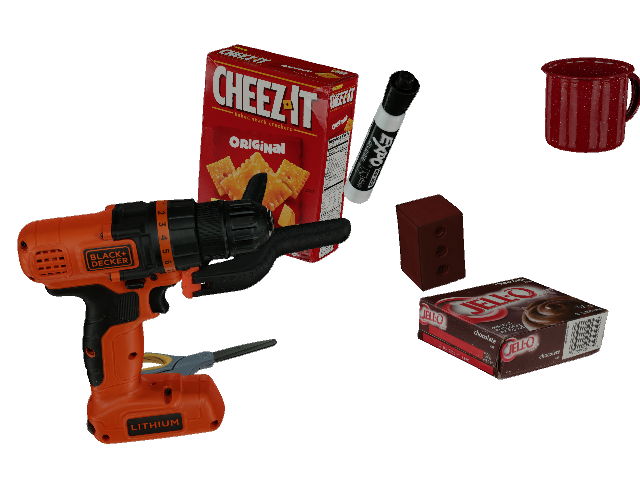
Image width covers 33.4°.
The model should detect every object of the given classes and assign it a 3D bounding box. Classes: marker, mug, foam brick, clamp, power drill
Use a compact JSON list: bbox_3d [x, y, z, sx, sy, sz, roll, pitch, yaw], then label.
[{"bbox_3d":[0.038,-0.064,0.673,0.020,0.020,0.121,0,-32,-15],"label":"marker"},{"bbox_3d":[0.287,-0.143,1.115,0.117,0.081,0.093,-14,24,-25],"label":"mug"},{"bbox_3d":[0.113,0.001,1.090,0.053,0.078,0.051,-17,30,-15],"label":"foam brick"},{"bbox_3d":[-0.070,-0.006,0.990,0.171,0.039,0.120,-26,43,-33],"label":"clamp"},{"bbox_3d":[-0.120,0.058,0.803,0.184,0.188,0.057,-6,25,-1],"label":"power drill"}]

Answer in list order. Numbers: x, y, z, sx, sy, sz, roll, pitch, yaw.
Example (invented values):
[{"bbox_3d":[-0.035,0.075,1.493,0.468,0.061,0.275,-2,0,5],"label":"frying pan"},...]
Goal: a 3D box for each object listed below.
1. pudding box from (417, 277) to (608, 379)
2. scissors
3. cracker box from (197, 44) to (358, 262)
[{"bbox_3d":[0.143,0.063,0.800,0.113,0.039,0.090,-7,20,-35],"label":"pudding box"},{"bbox_3d":[-0.128,0.141,1.160,0.201,0.016,0.096,-3,27,-22],"label":"scissors"},{"bbox_3d":[-0.054,-0.098,1.211,0.164,0.214,0.072,18,27,24],"label":"cracker box"}]
